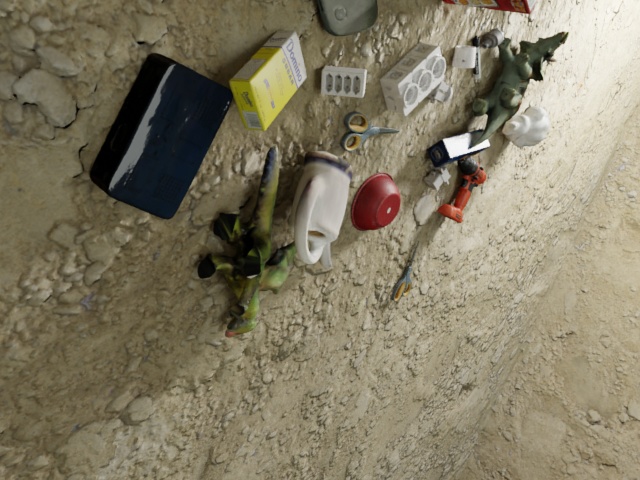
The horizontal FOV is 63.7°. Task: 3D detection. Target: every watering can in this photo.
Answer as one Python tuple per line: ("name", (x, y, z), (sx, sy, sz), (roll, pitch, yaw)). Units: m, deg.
("watering can", (0.003, -0.055, 1.085), (0.344, 0.104, 0.226), (52, 51, -75))

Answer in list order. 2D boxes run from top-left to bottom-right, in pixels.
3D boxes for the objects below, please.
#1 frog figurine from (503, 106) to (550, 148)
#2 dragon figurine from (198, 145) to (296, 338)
("frog figurine", (0.654, -0.359, 1.629), (0.161, 0.124, 0.135), (-16, 146, -56))
("dragon figurine", (-0.114, 0.023, 1.051), (0.409, 0.123, 0.242), (-66, 160, 4))
